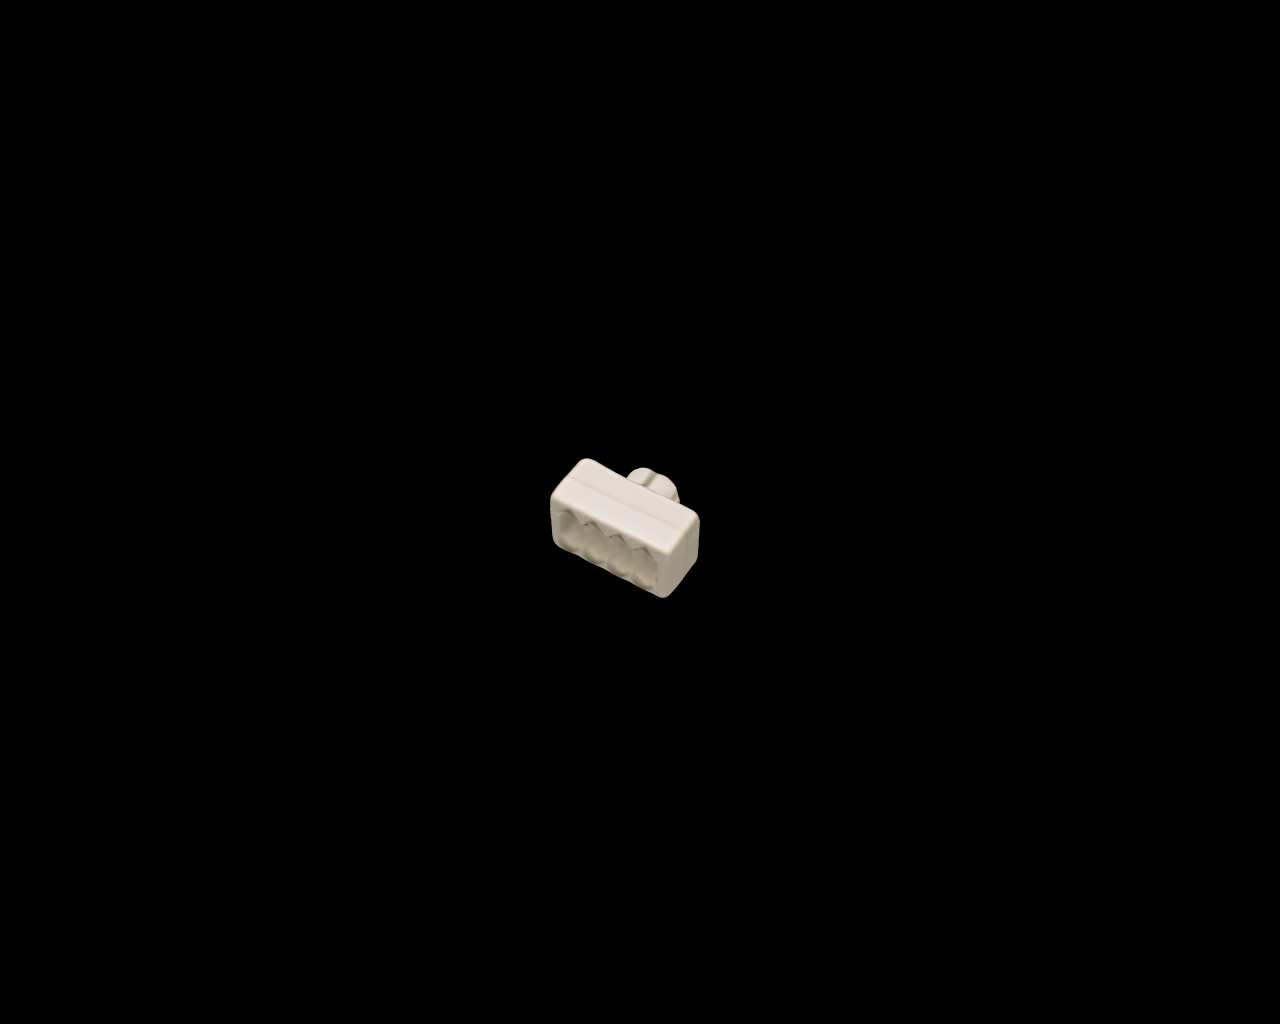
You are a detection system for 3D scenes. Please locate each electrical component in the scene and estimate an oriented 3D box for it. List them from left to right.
[{"bbox_3d":[0.001,-0.003,0.650,0.083,0.076,0.047,27,-33,19],"label":"electrical component"}]
